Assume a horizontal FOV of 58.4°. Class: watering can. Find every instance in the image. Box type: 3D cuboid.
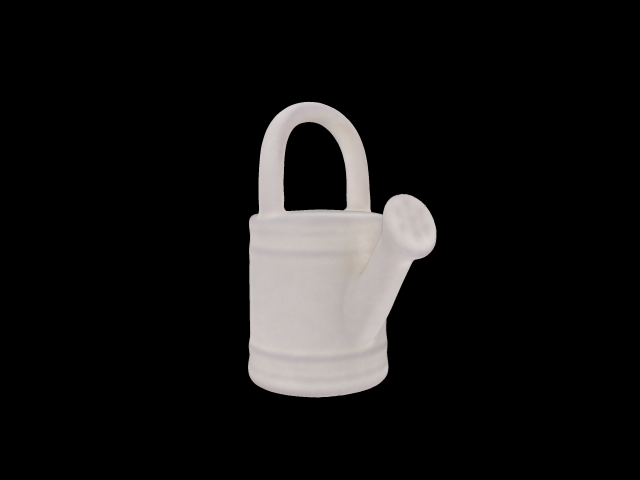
[{"bbox_3d":[0.005,0.001,0.402,0.172,0.194,0.101,2,5,30],"label":"watering can"}]
